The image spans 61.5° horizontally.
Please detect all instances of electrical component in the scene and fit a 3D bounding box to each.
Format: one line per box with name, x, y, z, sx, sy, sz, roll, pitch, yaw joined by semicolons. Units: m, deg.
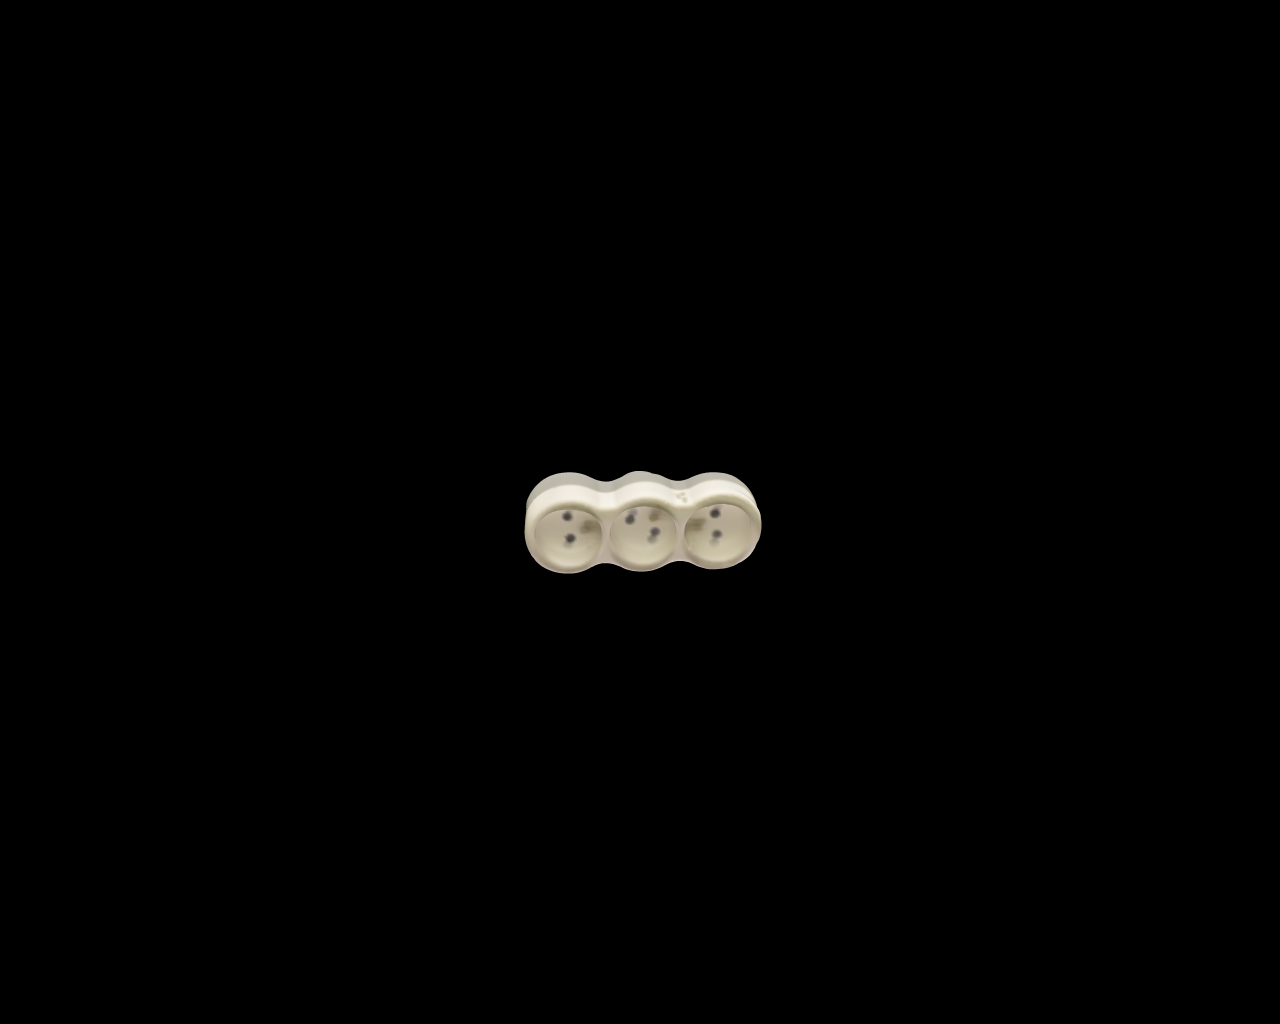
electrical component;0.001;-0.003;0.650;0.138;0.052;0.074;-1;28;-2
